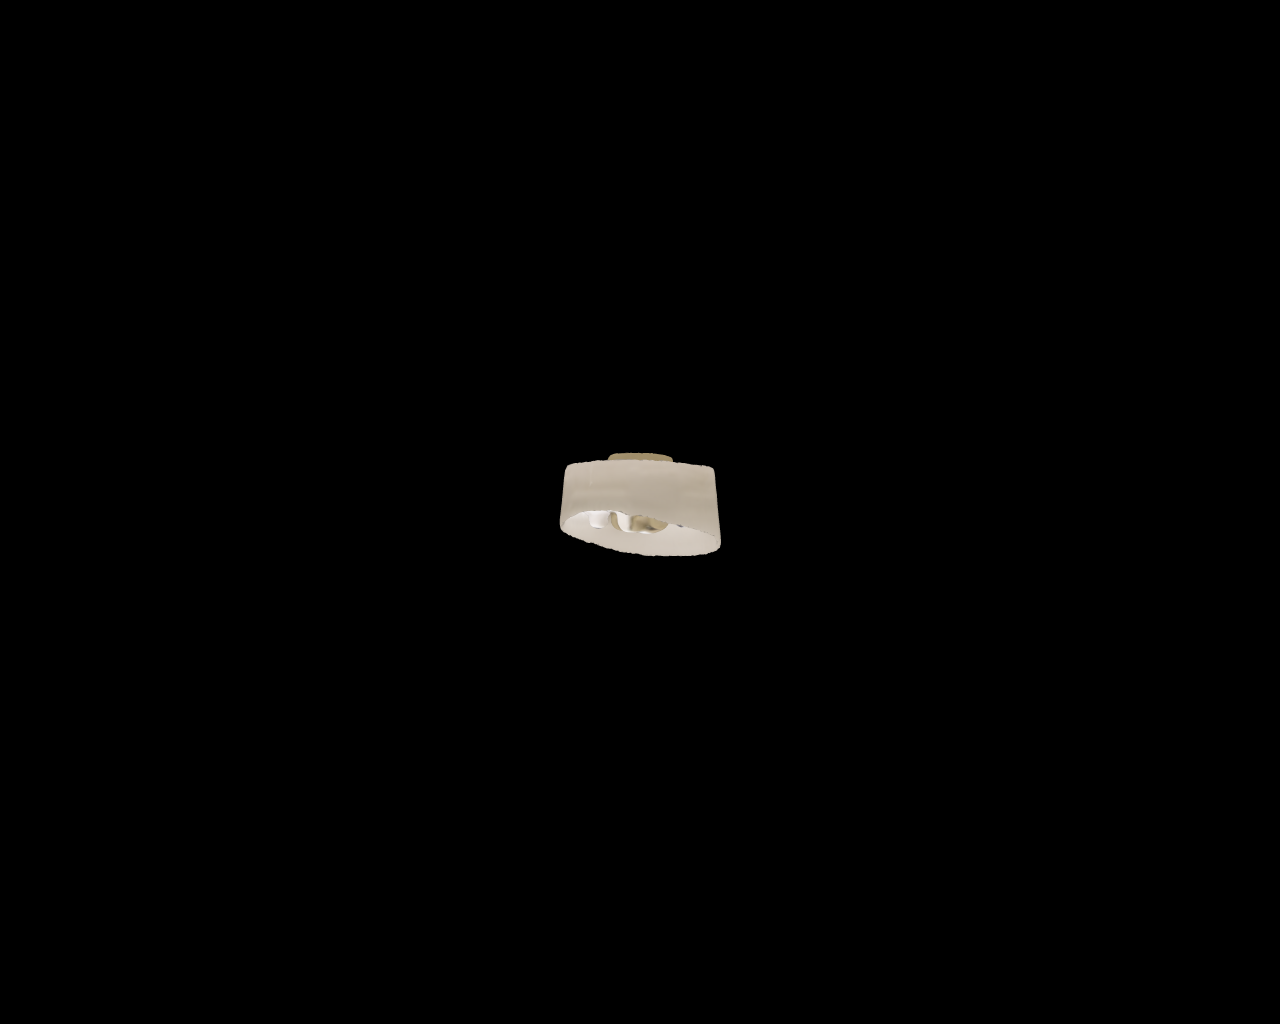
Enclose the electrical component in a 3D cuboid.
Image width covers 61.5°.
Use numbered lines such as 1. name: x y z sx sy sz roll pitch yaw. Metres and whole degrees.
1. electrical component: 0.001 -0.003 0.650 0.099 0.064 0.099 0 -3 0
